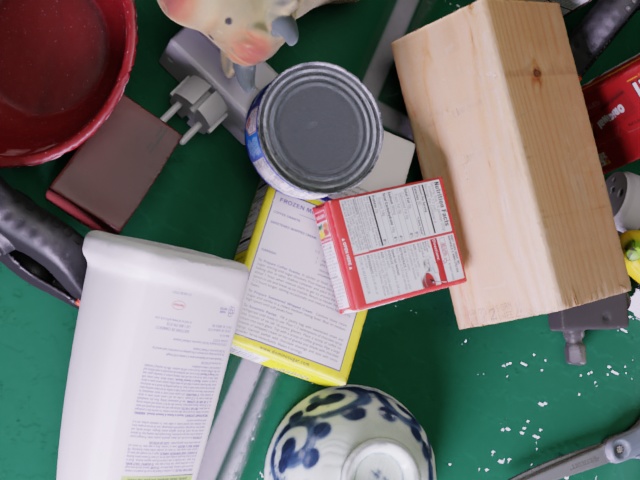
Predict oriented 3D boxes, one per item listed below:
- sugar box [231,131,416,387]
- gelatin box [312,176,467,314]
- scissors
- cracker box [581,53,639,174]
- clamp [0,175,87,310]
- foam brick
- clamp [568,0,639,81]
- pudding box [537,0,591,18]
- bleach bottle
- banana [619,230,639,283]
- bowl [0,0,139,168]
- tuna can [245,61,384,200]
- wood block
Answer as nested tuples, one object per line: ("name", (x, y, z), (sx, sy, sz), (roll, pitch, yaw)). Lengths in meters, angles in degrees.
("sugar box", (-0.005, 0.001, 0.722), (0.093, 0.048, 0.176), (22, 72, -15))
("gelatin box", (0.047, 0.003, 0.700), (0.089, 0.030, 0.073), (-13, 87, -25))
("scissors", (0.233, 0.168, 0.788), (0.201, 0.016, 0.096), (-30, 91, -19))
("cracker box", (0.301, -0.143, 0.779), (0.213, 0.164, 0.072), (-33, 91, -20))
("clamp", (-0.188, -0.016, 0.630), (0.171, 0.120, 0.039), (35, 70, -15))
("foam brick", (-0.132, -0.046, 0.684), (0.053, 0.051, 0.078), (35, 73, -11))
("clamp", (0.240, -0.198, 0.785), (0.036, 0.164, 0.210), (40, 81, 7))
("pudding box", (0.143, -0.204, 0.777), (0.113, 0.090, 0.039), (28, 76, -13))
("bleach bottle", (-0.116, 0.126, 0.634), (0.102, 0.068, 0.251), (14, 90, -47))
("banana", (0.275, 0.043, 0.795), (0.197, 0.037, 0.069), (33, 31, -26))
("bowl", (-0.181, -0.124, 0.658), (0.162, 0.055, 0.162), (0, 92, 10))
("tuna can", (-0.005, -0.069, 0.687), (0.086, 0.034, 0.086), (2, 84, -20))
("wood block", (0.131, -0.051, 0.736), (0.090, 0.090, 0.206), (-9, 84, -42))
